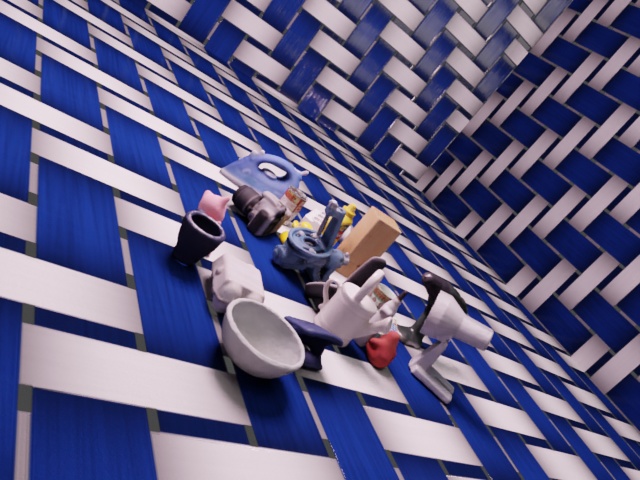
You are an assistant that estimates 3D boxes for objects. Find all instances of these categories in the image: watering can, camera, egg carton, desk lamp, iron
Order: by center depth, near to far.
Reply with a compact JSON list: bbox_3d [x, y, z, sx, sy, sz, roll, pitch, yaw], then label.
[{"bbox_3d":[-0.167,0.092,1.132,0.107,0.069,0.150,30,20,-28],"label":"egg carton"},{"bbox_3d":[0.088,0.148,1.302,0.173,0.194,0.101,37,18,-8],"label":"watering can"},{"bbox_3d":[0.321,0.264,1.457,0.203,0.213,0.118,42,18,9],"label":"desk lamp"},{"bbox_3d":[-0.159,-0.092,1.542,0.136,0.100,0.143,43,18,10],"label":"camera"},{"bbox_3d":[-0.160,-0.203,1.740,0.259,0.141,0.118,27,22,-35],"label":"iron"}]

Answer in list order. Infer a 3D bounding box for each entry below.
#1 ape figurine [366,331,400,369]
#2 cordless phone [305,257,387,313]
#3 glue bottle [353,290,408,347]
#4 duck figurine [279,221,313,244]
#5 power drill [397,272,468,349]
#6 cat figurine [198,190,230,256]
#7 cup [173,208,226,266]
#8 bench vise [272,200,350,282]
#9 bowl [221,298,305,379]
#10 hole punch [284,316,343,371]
[{"bbox_3d":[0.155,0.252,1.353,0.078,0.092,0.076,38,18,-5],"label":"ape figurine"},{"bbox_3d":[0.067,0.097,1.397,0.148,0.185,0.094,19,27,-49],"label":"cordless phone"},{"bbox_3d":[0.152,0.184,1.378,0.037,0.173,0.078,43,18,12],"label":"glue bottle"},{"bbox_3d":[-0.052,-0.007,1.575,0.104,0.086,0.078,47,19,22],"label":"duck figurine"},{"bbox_3d":[0.300,0.198,1.584,0.230,0.208,0.075,24,23,-40],"label":"power drill"},{"bbox_3d":[-0.238,-0.049,1.249,0.067,0.117,0.127,29,20,-29],"label":"cat figurine"},{"bbox_3d":[-0.253,-0.005,1.149,0.092,0.095,0.117,26,22,-36],"label":"cup"},{"bbox_3d":[0.007,-0.003,1.462,0.121,0.219,0.208,49,20,28],"label":"bench vise"},{"bbox_3d":[-0.112,0.185,1.007,0.168,0.074,0.167,35,18,-13],"label":"bowl"},{"bbox_3d":[-0.024,0.191,1.143,0.109,0.091,0.101,25,22,-38],"label":"hole punch"}]
